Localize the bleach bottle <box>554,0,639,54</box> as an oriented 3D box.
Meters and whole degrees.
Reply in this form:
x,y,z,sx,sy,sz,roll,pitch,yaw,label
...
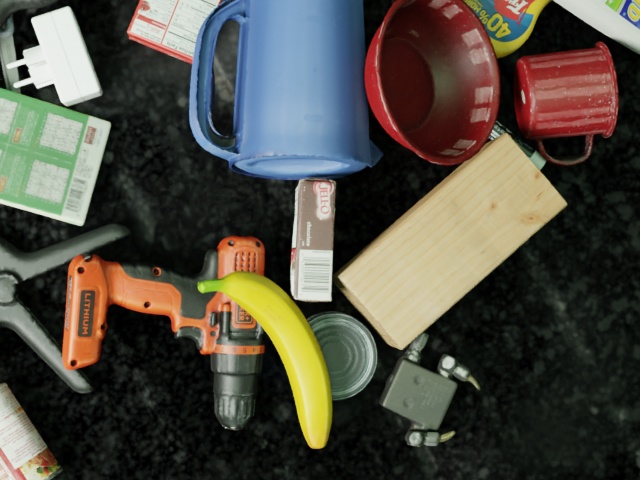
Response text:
x,y,z,sx,sy,sz,roll,pitch,yaw,label
0.313,-0.236,1.026,0.250,0.068,0.102,24,96,-24,bleach bottle

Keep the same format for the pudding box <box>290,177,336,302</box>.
x,y,z,sx,sy,sz,roll,pitch,yaw,label
-0.007,0.001,1.005,0.039,0.090,0.113,4,88,-2,pudding box

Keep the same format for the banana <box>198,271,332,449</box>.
x,y,z,sx,sy,sz,roll,pitch,yaw,label
-0.035,0.098,0.981,0.069,0.037,0.197,-39,104,-19,banana

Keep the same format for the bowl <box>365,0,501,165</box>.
x,y,z,sx,sy,sz,roll,pitch,yaw,label
0.093,-0.146,0.976,0.161,0.055,0.162,4,84,-39,bowl

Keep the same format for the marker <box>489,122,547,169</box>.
x,y,z,sx,sy,sz,roll,pitch,yaw,label
0.172,-0.110,1.059,0.121,0.020,0.020,37,85,-2,marker

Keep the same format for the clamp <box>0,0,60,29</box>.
x,y,z,sx,sy,sz,roll,pitch,yaw,label
-0.292,-0.236,1.001,0.171,0.039,0.120,-18,90,-6,clamp

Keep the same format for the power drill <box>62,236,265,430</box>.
x,y,z,sx,sy,sz,roll,pitch,yaw,label
-0.142,0.085,0.994,0.187,0.057,0.184,3,87,-19,power drill

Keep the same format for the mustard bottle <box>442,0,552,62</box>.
x,y,z,sx,sy,sz,roll,pitch,yaw,label
0.173,-0.236,1.045,0.096,0.058,0.191,42,85,-8,mustard bottle

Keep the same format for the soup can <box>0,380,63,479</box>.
x,y,z,sx,sy,sz,roll,pitch,yaw,label
-0.294,0.189,0.985,0.068,0.068,0.102,-33,90,-5,soup can

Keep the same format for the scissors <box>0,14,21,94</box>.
x,y,z,sx,sy,sz,roll,pitch,yaw,label
-0.290,-0.220,1.029,0.096,0.016,0.202,-25,90,-5,scissors

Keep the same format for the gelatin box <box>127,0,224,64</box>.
x,y,z,sx,sy,sz,roll,pitch,yaw,label
-0.136,-0.223,1.034,0.073,0.030,0.089,22,90,-3,gelatin box

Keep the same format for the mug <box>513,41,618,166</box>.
x,y,z,sx,sy,sz,roll,pitch,yaw,label
0.236,-0.129,1.035,0.081,0.093,0.117,-6,108,0,mug

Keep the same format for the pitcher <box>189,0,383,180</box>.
x,y,z,sx,sy,sz,roll,pitch,yaw,label
-0.027,-0.180,0.992,0.145,0.149,0.243,-3,84,23,pitcher

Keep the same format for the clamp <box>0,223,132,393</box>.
x,y,z,sx,sy,sz,roll,pitch,yaw,label
-0.287,0.037,1.008,0.210,0.036,0.164,20,86,-6,clamp

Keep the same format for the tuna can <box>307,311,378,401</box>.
x,y,z,sx,sy,sz,roll,pitch,yaw,label
0.013,0.112,1.030,0.086,0.034,0.086,0,87,-4,tuna can

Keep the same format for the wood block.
x,y,z,sx,sy,sz,roll,pitch,yaw,label
0.119,0.002,1.015,0.206,0.091,0.090,-41,91,-5,wood block
